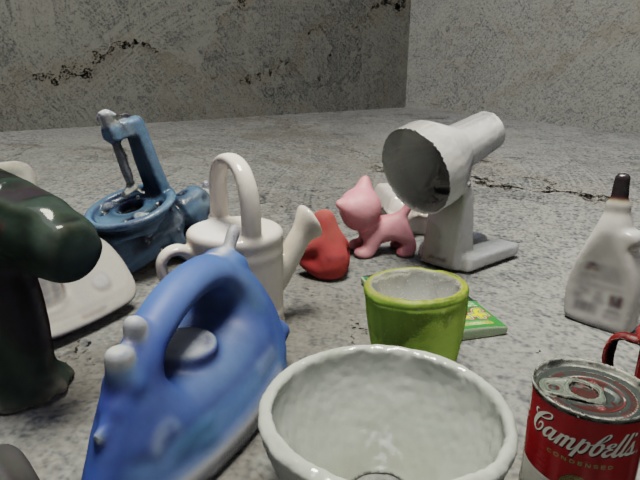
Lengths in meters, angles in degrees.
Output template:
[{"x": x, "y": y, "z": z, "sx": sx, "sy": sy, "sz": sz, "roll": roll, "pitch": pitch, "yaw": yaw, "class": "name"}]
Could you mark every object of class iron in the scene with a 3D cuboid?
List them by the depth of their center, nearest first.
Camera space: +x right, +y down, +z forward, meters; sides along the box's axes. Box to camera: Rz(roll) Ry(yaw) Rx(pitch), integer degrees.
[{"x": -0.106, "y": 0.086, "z": 0.436, "sx": 0.118, "sy": 0.141, "sz": 0.259, "roll": 5, "pitch": 19, "yaw": 13, "class": "iron"}]

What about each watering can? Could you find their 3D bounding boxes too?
[{"x": -0.082, "y": 0.004, "z": 0.603, "sx": 0.100, "sy": 0.194, "sz": 0.173, "roll": 14, "pitch": 23, "yaw": 36, "class": "watering can"}]

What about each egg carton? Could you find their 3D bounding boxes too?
[{"x": 0.152, "y": -0.057, "z": 0.995, "sx": 0.107, "sy": 0.069, "sz": 0.150, "roll": -3, "pitch": 19, "yaw": -12, "class": "egg carton"}]

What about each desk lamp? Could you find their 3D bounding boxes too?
[{"x": 0.187, "y": -0.069, "z": 0.804, "sx": 0.204, "sy": 0.214, "sz": 0.117, "roll": -14, "pitch": 23, "yaw": -37, "class": "desk lamp"}]

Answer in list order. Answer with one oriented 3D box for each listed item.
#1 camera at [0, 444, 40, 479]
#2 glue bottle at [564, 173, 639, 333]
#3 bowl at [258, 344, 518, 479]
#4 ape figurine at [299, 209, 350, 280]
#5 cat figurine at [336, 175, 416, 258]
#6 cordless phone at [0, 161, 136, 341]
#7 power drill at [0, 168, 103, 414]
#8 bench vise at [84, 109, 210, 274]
[{"x": -0.203, "y": 0.158, "z": 0.279, "sx": 0.142, "sy": 0.101, "sz": 0.137, "roll": 14, "pitch": 22, "yaw": 34, "class": "camera"}, {"x": 0.318, "y": 0.013, "z": 0.626, "sx": 0.037, "sy": 0.173, "sz": 0.077, "roll": -16, "pitch": 24, "yaw": -40, "class": "glue bottle"}, {"x": 0.042, "y": 0.141, "z": 0.383, "sx": 0.167, "sy": 0.075, "sz": 0.167, "roll": 1, "pitch": 18, "yaw": 0, "class": "bowl"}, {"x": 0.007, "y": 0.003, "z": 0.773, "sx": 0.078, "sy": 0.092, "sz": 0.076, "roll": -5, "pitch": 19, "yaw": -17, "class": "ape figurine"}, {"x": 0.081, "y": -0.036, "z": 0.854, "sx": 0.128, "sy": 0.118, "sz": 0.067, "roll": -3, "pitch": 19, "yaw": -10, "class": "cat figurine"}, {"x": -0.279, "y": 0.004, "z": 0.609, "sx": 0.093, "sy": 0.185, "sz": 0.148, "roll": 10, "pitch": 20, "yaw": 25, "class": "cordless phone"}, {"x": -0.283, "y": 0.031, "z": 0.488, "sx": 0.229, "sy": 0.208, "sz": 0.076, "roll": 9, "pitch": 20, "yaw": 23, "class": "power drill"}, {"x": -0.236, "y": -0.071, "z": 0.782, "sx": 0.121, "sy": 0.220, "sz": 0.208, "roll": 8, "pitch": 20, "yaw": 21, "class": "bench vise"}]
